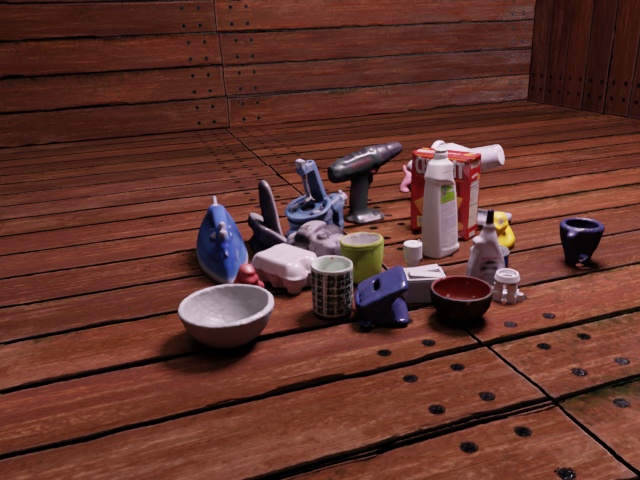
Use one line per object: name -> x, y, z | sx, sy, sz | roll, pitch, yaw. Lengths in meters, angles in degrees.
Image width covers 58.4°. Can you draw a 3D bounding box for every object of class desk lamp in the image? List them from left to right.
desk lamp -> 0.413, -0.155, 1.545 | 0.202, 0.214, 0.118 | 10, 24, 29

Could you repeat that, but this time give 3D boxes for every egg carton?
egg carton -> -0.072, 0.060, 1.231 | 0.149, 0.069, 0.107 | 15, 27, 38

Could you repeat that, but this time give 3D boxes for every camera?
camera -> 0.012, 0.005, 1.324 | 0.142, 0.101, 0.137 | 11, 25, 32

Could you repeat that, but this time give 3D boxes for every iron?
iron -> -0.225, -0.005, 1.317 | 0.119, 0.141, 0.257 | -8, 21, -14

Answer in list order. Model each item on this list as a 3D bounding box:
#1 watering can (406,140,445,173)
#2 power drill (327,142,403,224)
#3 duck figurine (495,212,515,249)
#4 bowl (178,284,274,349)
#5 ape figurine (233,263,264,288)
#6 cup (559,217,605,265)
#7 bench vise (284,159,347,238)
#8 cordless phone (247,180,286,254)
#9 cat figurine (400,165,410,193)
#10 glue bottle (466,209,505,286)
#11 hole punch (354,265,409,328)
watering can -> 0.336, -0.196, 1.692 | 0.172, 0.194, 0.101 | 4, 22, 17
power drill -> 0.130, -0.159, 1.593 | 0.230, 0.208, 0.075 | -13, 23, -25
duck figurine -> 0.432, -0.027, 1.385 | 0.077, 0.086, 0.105 | 14, 26, 37
bowl -> -0.162, 0.143, 1.011 | 0.167, 0.075, 0.167 | -2, 21, 1
ape figurine -> -0.143, 0.091, 1.123 | 0.078, 0.092, 0.075 | -17, 25, -35
cup -> 0.566, 0.010, 1.259 | 0.091, 0.095, 0.118 | 15, 27, 38
bench vise -> -0.016, -0.111, 1.464 | 0.121, 0.220, 0.208 | 7, 22, 23
cordless phone -> -0.130, -0.064, 1.402 | 0.094, 0.185, 0.147 | -10, 22, -20
cat figurine -> 0.325, -0.212, 1.844 | 0.127, 0.118, 0.067 | 7, 23, 24
glue bottle -> 0.334, 0.021, 1.143 | 0.078, 0.173, 0.037 | -5, 21, -8
hole punch -> 0.114, 0.102, 1.067 | 0.101, 0.091, 0.108 | -2, 21, 1
